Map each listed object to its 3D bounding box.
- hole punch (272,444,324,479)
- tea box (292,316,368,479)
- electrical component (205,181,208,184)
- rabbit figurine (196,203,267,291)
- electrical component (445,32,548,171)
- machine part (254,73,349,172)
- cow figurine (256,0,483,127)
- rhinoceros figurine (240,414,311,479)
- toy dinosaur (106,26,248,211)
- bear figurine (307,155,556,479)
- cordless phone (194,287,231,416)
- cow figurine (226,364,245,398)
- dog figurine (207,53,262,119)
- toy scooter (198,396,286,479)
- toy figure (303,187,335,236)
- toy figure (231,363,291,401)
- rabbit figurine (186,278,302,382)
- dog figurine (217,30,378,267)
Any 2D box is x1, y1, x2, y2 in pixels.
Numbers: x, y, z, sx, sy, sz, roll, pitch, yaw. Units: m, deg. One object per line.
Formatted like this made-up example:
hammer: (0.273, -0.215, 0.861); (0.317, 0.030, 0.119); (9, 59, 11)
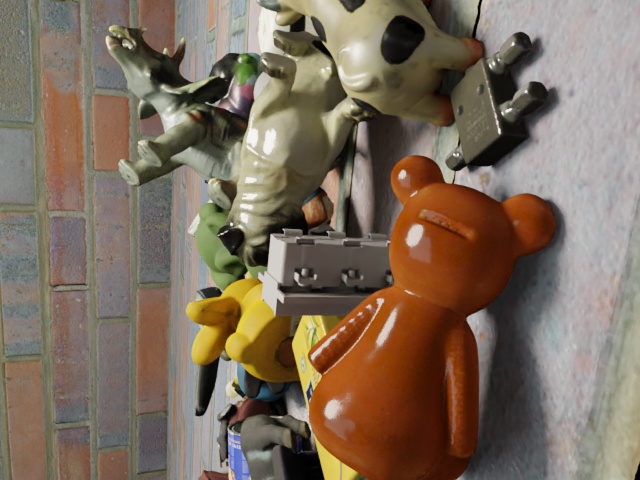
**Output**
hole punch: (0.017, 0.256, 0.537); (0.115, 0.092, 0.142); (65, -177, -51)
tea box: (0.030, 0.139, 0.499); (0.098, 0.068, 0.170); (110, 151, -41)
electrical component: (-0.185, -0.169, 1.040); (0.134, 0.058, 0.114); (-85, 4, -62)
rabbit figurine: (-0.096, 0.004, 0.781); (0.170, 0.121, 0.158); (25, 144, 41)
electrical component: (0.108, -0.085, 0.353); (0.094, 0.021, 0.063); (130, 136, -62)
machine part: (-0.028, -0.147, 0.641); (0.243, 0.079, 0.079); (-119, 34, -50)
cow figurine: (0.027, -0.176, 0.423); (0.085, 0.127, 0.195); (116, 145, -45)
rhinoceros figurine: (-0.053, 0.303, 0.632); (0.073, 0.112, 0.190); (27, -128, -73)
toy dinosaur: (-0.111, -0.108, 0.695); (0.192, 0.405, 0.131); (-54, -2, -33)
bear figurine: (0.070, 0.055, 0.361); (0.195, 0.120, 0.131); (-66, -25, -6)
cordless phone: (-0.161, 0.175, 0.809); (0.146, 0.089, 0.184); (118, 160, -62)
cow figurine: (-0.112, 0.248, 0.892); (0.098, 0.068, 0.167); (-12, 80, 63)
dog figurine: (-0.107, -0.164, 0.824); (0.219, 0.108, 0.191); (-117, 36, -43)
toy scooter: (-0.119, 0.319, 0.807); (0.075, 0.135, 0.183); (155, 114, -70)
toy figure: (-0.003, -0.001, 0.575); (0.064, 0.058, 0.154); (-21, 83, 66)
toy figure: (-0.078, 0.179, 0.760); (0.180, 0.082, 0.089); (118, 169, -77)
rabbit figurine: (-0.080, 0.104, 0.663); (0.173, 0.162, 0.121); (-142, 45, -58)
dog figurine: (-0.025, -0.084, 0.512); (0.190, 0.121, 0.172); (-61, -6, 35)
